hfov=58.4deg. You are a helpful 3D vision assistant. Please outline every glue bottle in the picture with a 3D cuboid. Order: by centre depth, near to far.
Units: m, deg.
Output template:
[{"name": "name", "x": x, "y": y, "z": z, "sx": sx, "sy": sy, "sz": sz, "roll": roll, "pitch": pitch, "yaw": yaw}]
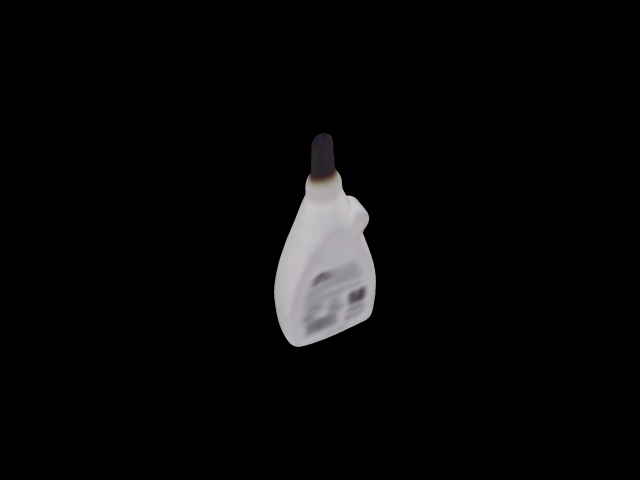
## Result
[{"name": "glue bottle", "x": 0.004, "y": 0.001, "z": 0.400, "sx": 0.078, "sy": 0.173, "sz": 0.037, "roll": -19, "pitch": 46, "yaw": -19}]
